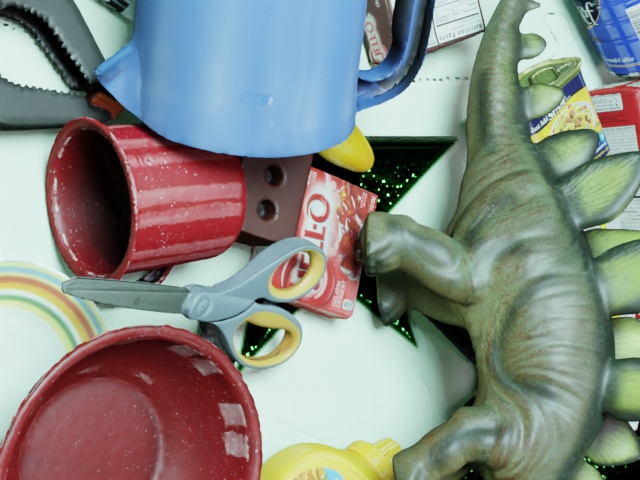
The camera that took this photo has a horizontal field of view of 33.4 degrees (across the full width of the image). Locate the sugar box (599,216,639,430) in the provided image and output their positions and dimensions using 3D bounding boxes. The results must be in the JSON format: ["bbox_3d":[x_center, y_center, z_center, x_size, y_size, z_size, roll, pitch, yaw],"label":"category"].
[{"bbox_3d":[0.222,0.055,0.847,0.093,0.048,0.176,-26,109,-65],"label":"sugar box"}]

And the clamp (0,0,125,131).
[{"bbox_3d":[-0.190,-0.130,0.561,0.209,0.036,0.164,26,75,-36],"label":"clamp"}]

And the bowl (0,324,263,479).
[{"bbox_3d":[-0.111,0.123,0.580,0.161,0.055,0.162,-3,95,-39],"label":"bowl"}]

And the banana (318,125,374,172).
[{"bbox_3d":[-0.019,-0.125,0.690,0.069,0.037,0.198,-32,108,-33],"label":"banana"}]

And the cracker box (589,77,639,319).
[{"bbox_3d":[0.311,-0.040,0.918,0.163,0.072,0.214,-19,102,-35],"label":"cracker box"}]

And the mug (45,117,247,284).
[{"bbox_3d":[-0.099,-0.014,0.606,0.081,0.093,0.117,-10,126,-42],"label":"mug"}]

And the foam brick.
[{"bbox_3d":[-0.042,-0.039,0.663,0.052,0.051,0.078,18,79,-36],"label":"foam brick"}]

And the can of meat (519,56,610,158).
[{"bbox_3d":[0.172,-0.080,0.823,0.102,0.058,0.084,-40,114,-30],"label":"can of meat"}]

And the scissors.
[{"bbox_3d":[-0.056,0.021,0.603,0.096,0.016,0.201,-56,146,-4],"label":"scissors"}]

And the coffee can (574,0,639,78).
[{"bbox_3d":[0.249,-0.217,0.854,0.102,0.103,0.140,-47,116,-28],"label":"coffee can"}]

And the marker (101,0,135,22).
[{"bbox_3d":[-0.127,-0.150,0.621,0.121,0.020,0.020,32,71,-32],"label":"marker"}]

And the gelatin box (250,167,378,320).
[{"bbox_3d":[-0.005,0.001,0.704,0.073,0.030,0.089,21,77,-35],"label":"gelatin box"}]

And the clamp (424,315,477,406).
[{"bbox_3d":[0.133,0.096,0.803,0.171,0.039,0.120,-6,96,-44],"label":"clamp"}]

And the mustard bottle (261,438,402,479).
[{"bbox_3d":[-0.017,0.185,0.675,0.191,0.058,0.096,-33,109,-33],"label":"mustard bottle"}]

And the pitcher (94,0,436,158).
[{"bbox_3d":[-0.019,-0.175,0.560,0.149,0.145,0.243,-37,142,-54],"label":"pitcher"}]

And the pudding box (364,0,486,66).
[{"bbox_3d":[0.065,-0.188,0.755,0.089,0.039,0.113,-24,106,-36],"label":"pudding box"}]
